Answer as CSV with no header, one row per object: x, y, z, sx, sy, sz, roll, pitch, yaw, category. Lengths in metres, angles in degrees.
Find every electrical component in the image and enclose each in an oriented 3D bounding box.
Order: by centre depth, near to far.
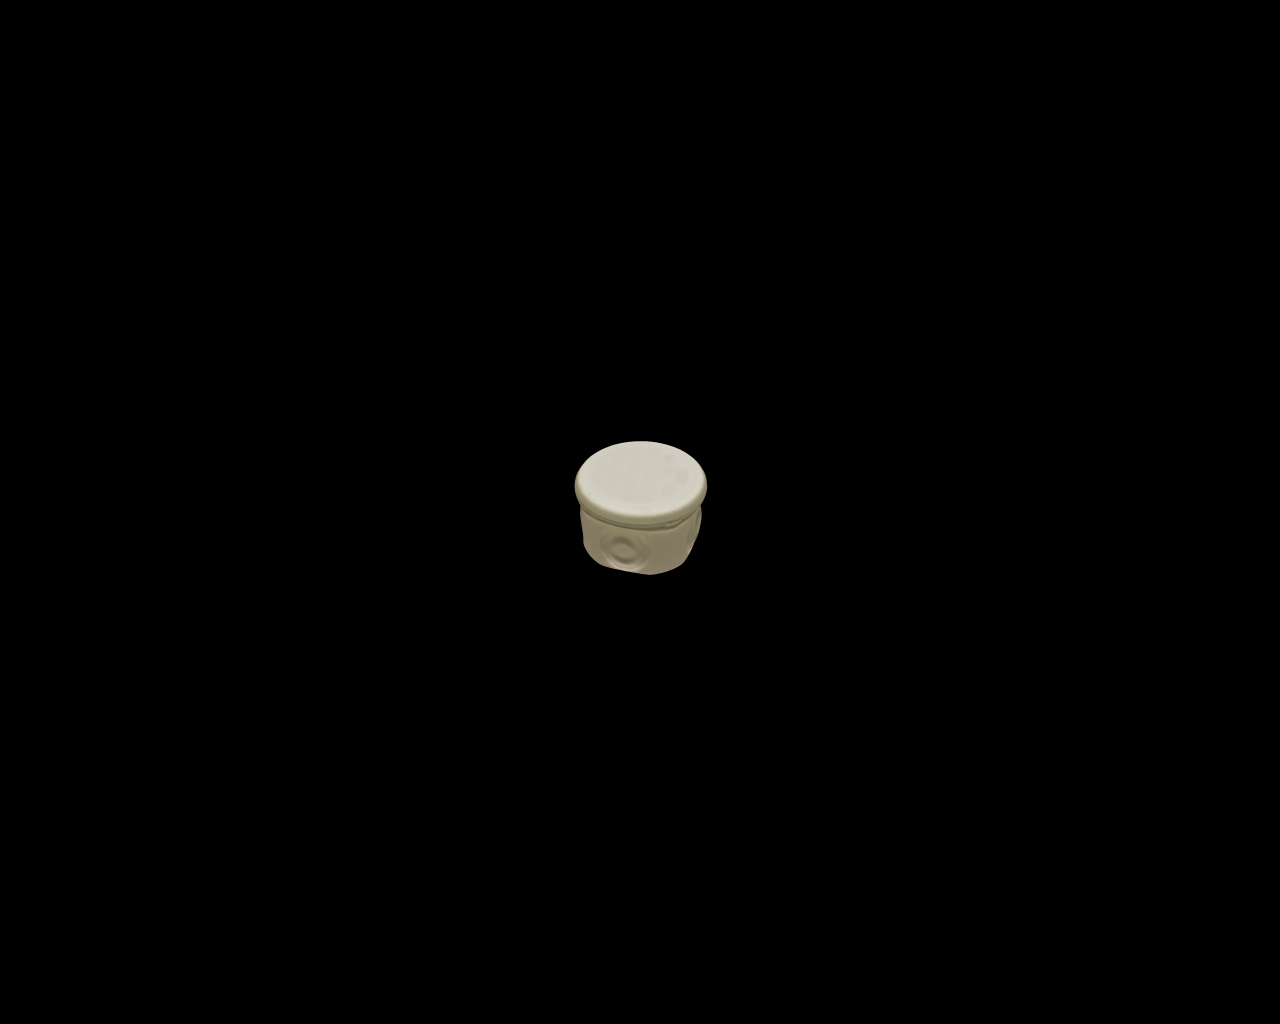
0.001,-0.003,0.650,0.080,0.050,0.080,0,38,0,electrical component
